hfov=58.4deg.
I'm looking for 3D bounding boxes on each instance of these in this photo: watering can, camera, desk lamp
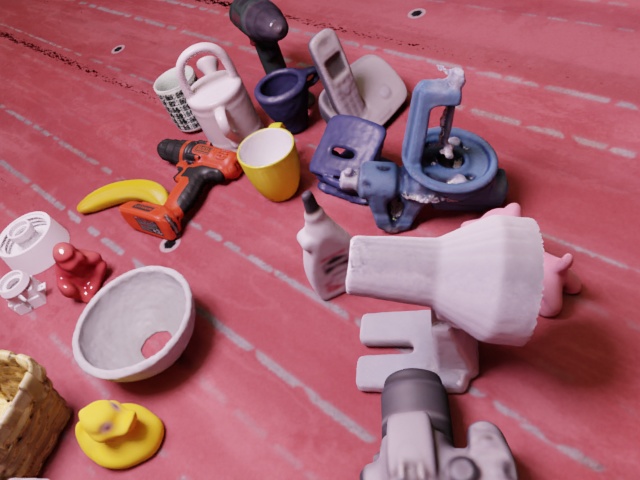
[{"bbox_3d":[-0.176,-0.245,0.964,0.101,0.194,0.172,-38,48,-13],"label":"watering can"},{"bbox_3d":[0.109,0.190,0.548,0.143,0.101,0.137,-9,48,13],"label":"camera"},{"bbox_3d":[0.116,0.068,0.573,0.202,0.214,0.118,-5,49,16],"label":"desk lamp"}]

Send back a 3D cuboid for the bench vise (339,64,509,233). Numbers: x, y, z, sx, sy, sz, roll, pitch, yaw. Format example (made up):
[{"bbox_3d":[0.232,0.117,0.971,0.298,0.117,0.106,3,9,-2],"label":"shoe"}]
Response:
[{"bbox_3d":[0.124,-0.100,0.710,0.207,0.220,0.121,-22,47,2],"label":"bench vise"}]

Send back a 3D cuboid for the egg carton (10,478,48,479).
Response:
[{"bbox_3d":[-0.357,0.331,0.623,0.150,0.070,0.107,-28,47,-5],"label":"egg carton"}]

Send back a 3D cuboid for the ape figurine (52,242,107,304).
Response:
[{"bbox_3d":[-0.368,0.040,0.861,0.078,0.092,0.076,-37,48,-12],"label":"ape figurine"}]

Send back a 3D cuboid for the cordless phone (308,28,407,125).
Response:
[{"bbox_3d":[0.056,-0.261,0.898,0.093,0.185,0.148,26,64,36],"label":"cordless phone"}]

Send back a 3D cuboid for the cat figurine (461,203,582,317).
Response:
[{"bbox_3d":[0.227,0.011,0.646,0.127,0.118,0.067,30,66,37],"label":"cat figurine"}]

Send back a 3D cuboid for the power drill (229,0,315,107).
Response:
[{"bbox_3d":[-0.081,-0.322,0.985,0.075,0.209,0.229,-31,47,-7],"label":"power drill"}]

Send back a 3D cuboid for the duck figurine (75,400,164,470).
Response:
[{"bbox_3d":[-0.246,0.217,0.668,0.104,0.086,0.077,-4,50,18],"label":"duck figurine"}]

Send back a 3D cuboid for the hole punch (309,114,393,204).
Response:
[{"bbox_3d":[0.045,-0.120,0.845,0.108,0.091,0.101,21,61,33],"label":"hole punch"}]

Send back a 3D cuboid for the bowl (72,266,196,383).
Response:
[{"bbox_3d":[-0.230,0.120,0.753,0.167,0.075,0.167,-10,48,12],"label":"bowl"}]

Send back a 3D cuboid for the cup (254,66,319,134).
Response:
[{"bbox_3d":[-0.044,-0.237,0.976,0.118,0.095,0.091,-31,47,-7],"label":"cup"}]

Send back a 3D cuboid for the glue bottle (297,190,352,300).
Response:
[{"bbox_3d":[0.006,0.002,0.698,0.078,0.173,0.037,-31,47,-7],"label":"glue bottle"}]
